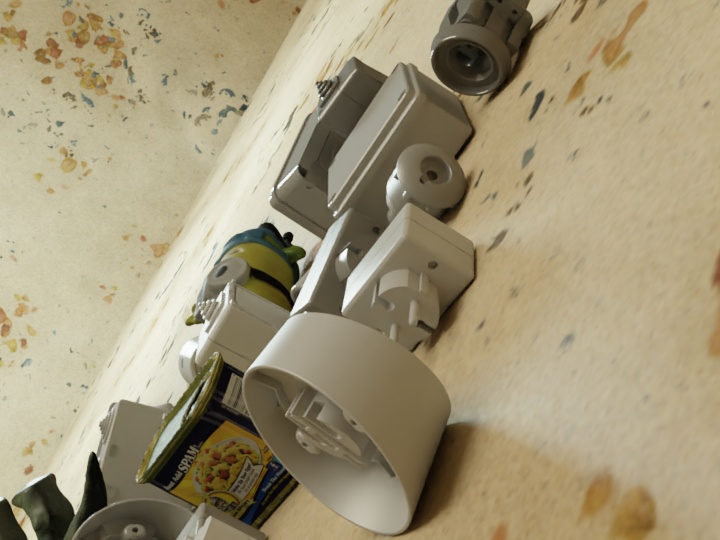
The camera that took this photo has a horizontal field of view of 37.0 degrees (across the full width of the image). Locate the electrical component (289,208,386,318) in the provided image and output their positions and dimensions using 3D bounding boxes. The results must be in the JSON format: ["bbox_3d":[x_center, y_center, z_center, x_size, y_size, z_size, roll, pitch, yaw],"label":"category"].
[{"bbox_3d":[0.000,0.000,0.723,0.076,0.047,0.083,-40,23,56],"label":"electrical component"}]

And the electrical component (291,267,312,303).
[{"bbox_3d":[-0.018,0.001,0.806,0.065,0.044,0.044,-61,12,-29],"label":"electrical component"}]

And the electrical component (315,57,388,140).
[{"bbox_3d":[0.009,-0.133,0.877,0.061,0.096,0.061,-52,15,15],"label":"electrical component"}]

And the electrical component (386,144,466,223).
[{"bbox_3d":[0.037,-0.049,0.705,0.062,0.048,0.048,-52,13,55],"label":"electrical component"}]

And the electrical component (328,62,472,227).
[{"bbox_3d":[0.027,-0.088,0.799,0.108,0.056,0.108,-55,14,18],"label":"electrical component"}]

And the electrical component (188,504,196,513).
[{"bbox_3d":[-0.115,0.158,0.818,0.040,0.040,0.078,-53,14,26],"label":"electrical component"}]

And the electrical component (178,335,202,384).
[{"bbox_3d":[-0.147,0.092,1.055,0.055,0.055,0.047,-62,17,-10],"label":"electrical component"}]

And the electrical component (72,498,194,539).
[{"bbox_3d":[-0.153,0.208,0.730,0.064,0.099,0.099,-57,12,36],"label":"electrical component"}]

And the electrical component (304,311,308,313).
[{"bbox_3d":[-0.008,0.044,0.623,0.035,0.061,0.035,-54,14,20],"label":"electrical component"}]

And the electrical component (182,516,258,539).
[{"bbox_3d":[-0.079,0.189,0.577,0.050,0.056,0.089,-45,19,47],"label":"electrical component"}]

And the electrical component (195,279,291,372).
[{"bbox_3d":[-0.081,0.055,0.794,0.061,0.096,0.061,-59,13,11],"label":"electrical component"}]

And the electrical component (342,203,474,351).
[{"bbox_3d":[0.026,0.015,0.595,0.065,0.047,0.076,-52,15,29],"label":"electrical component"}]

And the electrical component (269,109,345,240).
[{"bbox_3d":[-0.023,-0.089,0.938,0.057,0.078,0.113,-39,24,49],"label":"electrical component"}]

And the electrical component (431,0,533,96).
[{"bbox_3d":[0.083,-0.159,0.750,0.078,0.058,0.057,-42,19,53],"label":"electrical component"}]

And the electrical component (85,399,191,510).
[{"bbox_3d":[-0.167,0.156,0.867,0.048,0.100,0.099,142,142,-66],"label":"electrical component"}]

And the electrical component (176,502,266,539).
[{"bbox_3d":[-0.098,0.199,0.647,0.083,0.047,0.075,-56,13,15],"label":"electrical component"}]

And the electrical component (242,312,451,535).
[{"bbox_3d":[-0.008,0.069,0.500,0.064,0.099,0.099,-59,11,-29],"label":"electrical component"}]
